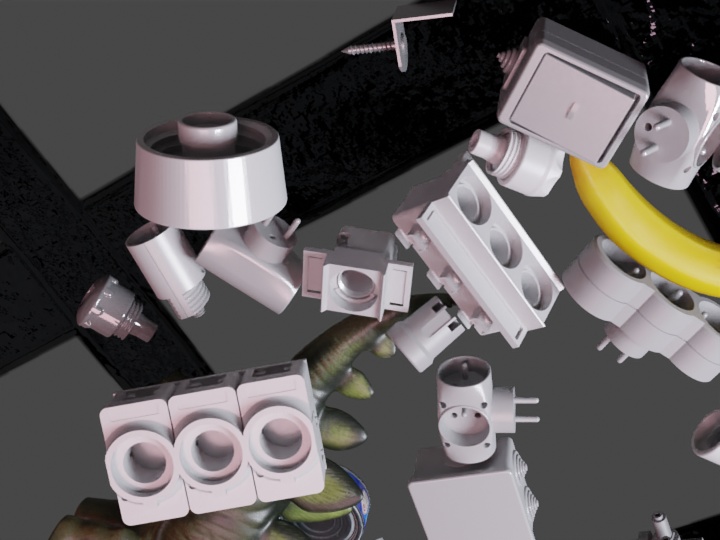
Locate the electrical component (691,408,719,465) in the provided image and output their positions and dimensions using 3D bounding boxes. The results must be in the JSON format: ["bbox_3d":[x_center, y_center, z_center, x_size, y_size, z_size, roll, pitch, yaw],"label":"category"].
[{"bbox_3d":[0.294,0.140,0.839,0.055,0.045,0.045,36,121,-12],"label":"electrical component"}]

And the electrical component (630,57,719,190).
[{"bbox_3d":[0.204,-0.091,0.697,0.044,0.079,0.077,36,126,24],"label":"electrical component"}]

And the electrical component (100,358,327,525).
[{"bbox_3d":[-0.106,0.127,0.796,0.150,0.061,0.089,-10,98,1],"label":"electrical component"}]

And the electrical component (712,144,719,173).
[{"bbox_3d":[0.286,-0.084,0.704,0.077,0.043,0.079,24,122,-3],"label":"electrical component"}]

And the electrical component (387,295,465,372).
[{"bbox_3d":[0.049,0.046,0.798,0.046,0.040,0.040,-40,109,0],"label":"electrical component"}]

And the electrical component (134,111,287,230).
[{"bbox_3d":[-0.106,-0.077,0.753,0.108,0.108,0.060,5,116,8],"label":"electrical component"}]

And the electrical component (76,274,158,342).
[{"bbox_3d":[-0.195,0.036,0.875,0.062,0.048,0.048,33,122,-18],"label":"electrical component"}]

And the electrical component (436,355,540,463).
[{"bbox_3d":[0.103,0.112,0.860,0.079,0.044,0.077,-1,121,11],"label":"electrical component"}]

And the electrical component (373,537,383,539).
[{"bbox_3d":[0.008,0.288,0.978,0.043,0.077,0.079,-15,167,-19],"label":"electrical component"}]

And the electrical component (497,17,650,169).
[{"bbox_3d":[0.133,-0.117,0.704,0.096,0.061,0.061,24,123,-4],"label":"electrical component"}]

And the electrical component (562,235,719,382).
[{"bbox_3d":[0.206,0.040,0.790,0.138,0.052,0.073,32,122,-9],"label":"electrical component"}]

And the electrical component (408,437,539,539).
[{"bbox_3d":[0.096,0.191,0.907,0.100,0.048,0.099,-11,118,17],"label":"electrical component"}]

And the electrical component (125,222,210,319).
[{"bbox_3d":[-0.145,0.003,0.844,0.043,0.043,0.081,-17,116,20],"label":"electrical component"}]

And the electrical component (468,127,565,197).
[{"bbox_3d":[0.106,-0.078,0.740,0.062,0.043,0.043,19,124,-16],"label":"electrical component"}]

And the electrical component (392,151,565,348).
[{"bbox_3d":[0.084,-0.012,0.776,0.063,0.078,0.121,-18,118,45],"label":"electrical component"}]

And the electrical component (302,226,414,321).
[{"bbox_3d":[0.000,0.000,0.801,0.081,0.063,0.042,9,126,6],"label":"electrical component"}]

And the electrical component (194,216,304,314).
[{"bbox_3d":[-0.074,-0.016,0.818,0.077,0.043,0.079,33,122,-9],"label":"electrical component"}]
